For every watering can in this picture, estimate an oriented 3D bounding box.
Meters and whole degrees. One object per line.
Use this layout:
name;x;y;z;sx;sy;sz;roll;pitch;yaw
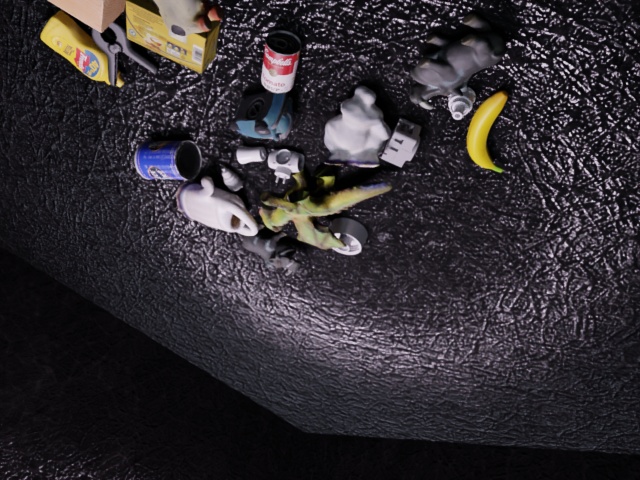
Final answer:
watering can;-0.294;-0.104;1.392;0.225;0.105;0.341;17;162;25

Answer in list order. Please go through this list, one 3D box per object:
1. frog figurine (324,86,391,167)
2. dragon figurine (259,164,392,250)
frog figurine;0.076;-0.235;1.054;0.138;0.124;0.157;13;110;30
dragon figurine;0.004;-0.065;1.295;0.411;0.125;0.237;7;144;27
